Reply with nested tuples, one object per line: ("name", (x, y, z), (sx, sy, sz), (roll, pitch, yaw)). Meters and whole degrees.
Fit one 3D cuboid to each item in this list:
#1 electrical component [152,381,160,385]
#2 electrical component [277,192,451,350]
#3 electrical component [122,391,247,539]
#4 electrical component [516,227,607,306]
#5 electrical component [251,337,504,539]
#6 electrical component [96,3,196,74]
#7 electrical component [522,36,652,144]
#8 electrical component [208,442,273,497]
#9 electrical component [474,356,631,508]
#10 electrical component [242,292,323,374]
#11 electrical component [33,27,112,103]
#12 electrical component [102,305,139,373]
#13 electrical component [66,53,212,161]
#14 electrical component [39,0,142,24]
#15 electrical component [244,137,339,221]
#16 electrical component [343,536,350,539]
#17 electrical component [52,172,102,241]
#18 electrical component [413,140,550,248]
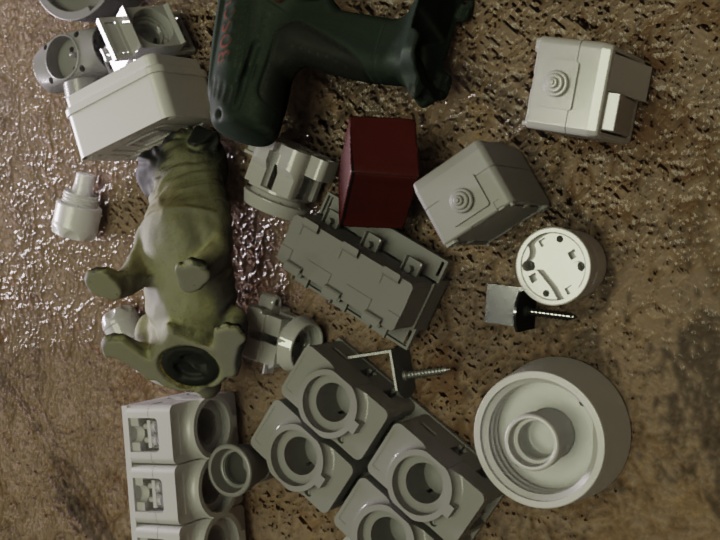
("electrical component", (-0.166, 0.072, 0.959), (0.048, 0.048, 0.062), (21, 95, 28))
("electrical component", (0.000, 0.000, 0.849), (0.121, 0.063, 0.078), (32, 107, 25))
("electrical component", (-0.146, 0.184, 0.925), (0.062, 0.089, 0.150), (-5, 90, 30))
("electrical component", (0.147, -0.003, 0.773), (0.055, 0.047, 0.055), (1, 93, 30))
("electrical component", (0.011, 0.153, 0.851), (0.186, 0.060, 0.105), (39, 110, 23))
("electrical component", (-0.193, -0.199, 0.949), (0.064, 0.081, 0.042), (-38, 72, 49))
("electrical component", (0.156, -0.122, 0.735), (0.061, 0.096, 0.061), (13, 99, 29))
("electrical component", (-0.091, 0.163, 0.907), (0.044, 0.065, 0.044), (1, 93, 30))
("electrical component", (0.134, 0.120, 0.778), (0.108, 0.060, 0.108), (2, 93, 30))
("electrical component", (-0.065, 0.057, 0.899), (0.055, 0.048, 0.066), (17, 100, 36))
("electrical component", (-0.259, -0.178, 1.001), (0.077, 0.044, 0.079), (-13, 86, 30))
("electrical component", (-0.213, 0.065, 0.990), (0.035, 0.035, 0.061), (-32, 79, 27))
("electrical component", (-0.192, -0.141, 0.945), (0.113, 0.078, 0.057), (-20, 85, 29))
("electrical component", (-0.238, -0.275, 0.975), (0.108, 0.060, 0.108), (1, 93, 30))
("electrical component", (-0.062, -0.075, 0.885), (0.078, 0.058, 0.057), (26, 102, 26))
("electrical component", (0.017, 0.248, 0.861), (0.081, 0.043, 0.043), (39, 110, 23))
("electrical component", (-0.263, -0.060, 1.009), (0.043, 0.043, 0.062), (19, 100, 28))
("electrical component", (0.084, -0.057, 0.778), (0.062, 0.096, 0.061), (-34, 76, 26))
